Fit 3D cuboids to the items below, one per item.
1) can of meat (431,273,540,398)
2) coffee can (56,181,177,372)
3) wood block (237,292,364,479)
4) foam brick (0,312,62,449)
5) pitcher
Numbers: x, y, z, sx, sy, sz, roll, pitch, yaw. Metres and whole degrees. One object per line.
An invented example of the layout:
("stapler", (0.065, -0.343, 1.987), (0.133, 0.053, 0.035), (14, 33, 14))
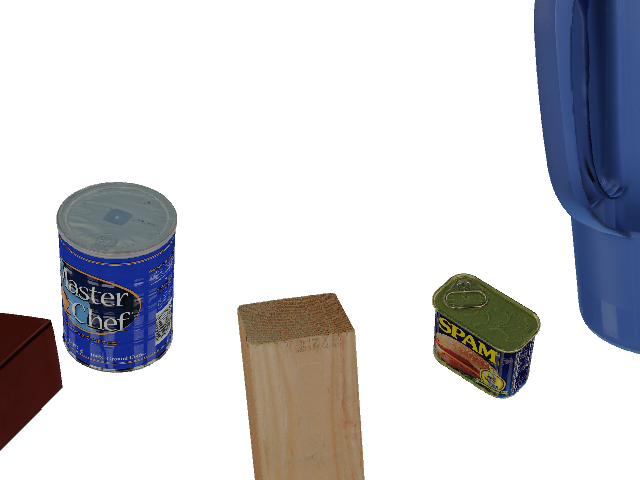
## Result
("can of meat", (0.156, 0.094, 1.026), (0.102, 0.084, 0.057), (33, 57, 29))
("coffee can", (-0.182, 0.033, 0.960), (0.102, 0.140, 0.103), (5, 38, -4))
("wood block", (-0.015, 0.161, 0.933), (0.090, 0.206, 0.091), (-7, 20, -9))
("foam brick", (-0.206, 0.087, 0.665), (0.053, 0.051, 0.078), (7, 30, 21))
("pitcher", (0.181, -0.061, 0.559), (0.149, 0.243, 0.145), (-5, 22, 5))
